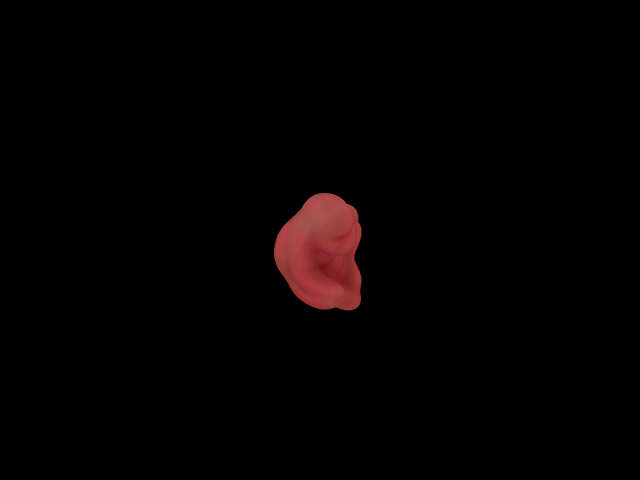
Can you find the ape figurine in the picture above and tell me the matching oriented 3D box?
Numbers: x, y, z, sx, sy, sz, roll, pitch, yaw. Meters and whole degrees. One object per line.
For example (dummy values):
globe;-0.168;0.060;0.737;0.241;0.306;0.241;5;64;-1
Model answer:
ape figurine;0.004;0.001;0.400;0.076;0.092;0.078;30;67;15
